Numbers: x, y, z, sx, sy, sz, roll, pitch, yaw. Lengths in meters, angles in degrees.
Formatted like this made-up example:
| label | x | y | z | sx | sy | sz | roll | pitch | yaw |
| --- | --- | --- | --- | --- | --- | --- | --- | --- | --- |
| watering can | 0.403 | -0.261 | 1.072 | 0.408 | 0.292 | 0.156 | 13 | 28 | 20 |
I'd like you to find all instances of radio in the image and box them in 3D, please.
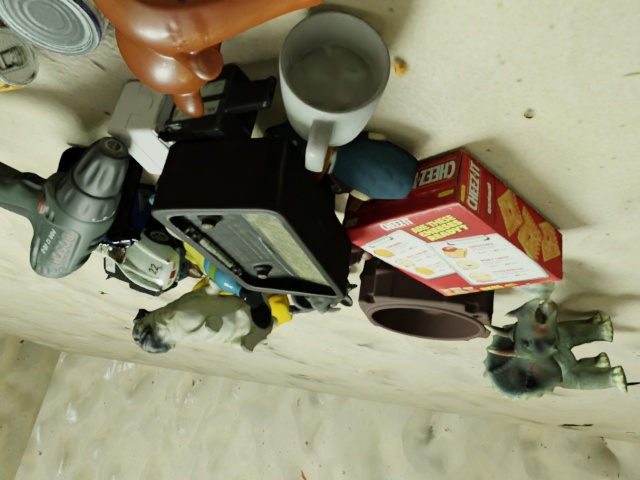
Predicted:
| label | x | y | z | sx | sy | sz | roll | pitch | yaw |
| --- | --- | --- | --- | --- | --- | --- | --- | --- | --- |
| radio | -0.056 | -0.010 | 0.538 | 0.131 | 0.073 | 0.229 | 2 | 156 | 18 |

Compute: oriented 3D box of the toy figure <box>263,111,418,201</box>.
| label | x | y | z | sx | sy | sz | roll | pitch | yaw |
| --- | --- | --- | --- | --- | --- | --- | --- | --- | --- |
| toy figure | 0.019 | -0.080 | 0.533 | 0.154 | 0.064 | 0.058 | 15 | 159 | -8 |

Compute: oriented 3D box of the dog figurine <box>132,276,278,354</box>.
| label | x | y | z | sx | sy | sz | roll | pitch | yaw |
| --- | --- | --- | --- | --- | --- | --- | --- | --- | --- |
| dog figurine | -0.186 | 0.138 | 0.869 | 0.191 | 0.121 | 0.172 | -25 | 133 | 33 |

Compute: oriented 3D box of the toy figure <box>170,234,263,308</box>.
| label | x | y | z | sx | sy | sz | roll | pitch | yaw |
| --- | --- | --- | --- | --- | --- | --- | --- | --- | --- |
| toy figure | -0.136 | 0.012 | 0.740 | 0.180 | 0.082 | 0.089 | 42 | 158 | 29 |

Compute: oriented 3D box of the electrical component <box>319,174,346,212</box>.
| label | x | y | z | sx | sy | sz | roll | pitch | yaw |
| --- | --- | --- | --- | --- | --- | --- | --- | --- | --- |
| electrical component | -0.016 | -0.057 | 0.610 | 0.102 | 0.078 | 0.045 | 10 | -177 | 19 |

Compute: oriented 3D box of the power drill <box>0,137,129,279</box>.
| label | x | y | z | sx | sy | sz | roll | pitch | yaw |
| --- | --- | --- | --- | --- | --- | --- | --- | --- | --- |
| power drill | -0.312 | -0.068 | 0.568 | 0.207 | 0.086 | 0.232 | 28 | 134 | -9 |

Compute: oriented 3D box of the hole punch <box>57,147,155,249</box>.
| label | x | y | z | sx | sy | sz | roll | pitch | yaw |
| --- | --- | --- | --- | --- | --- | --- | --- | --- | --- |
| hole punch | -0.283 | -0.047 | 0.704 | 0.142 | 0.115 | 0.092 | 12 | 166 | 1 |

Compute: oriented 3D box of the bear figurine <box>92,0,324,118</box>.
| label | x | y | z | sx | sy | sz | roll | pitch | yaw |
| --- | --- | --- | --- | --- | --- | --- | --- | --- | --- |
| bear figurine | -0.082 | -0.158 | 0.361 | 0.132 | 0.120 | 0.196 | -30 | -174 | -3 |

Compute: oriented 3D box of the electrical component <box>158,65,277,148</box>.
| label | x | y | z | sx | sy | sz | roll | pitch | yaw |
| --- | --- | --- | --- | --- | --- | --- | --- | --- | --- |
| electrical component | -0.084 | -0.117 | 0.487 | 0.119 | 0.075 | 0.047 | -5 | 154 | 26 |

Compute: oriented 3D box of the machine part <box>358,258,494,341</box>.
| label | x | y | z | sx | sy | sz | roll | pitch | yaw |
| --- | --- | --- | --- | --- | --- | --- | --- | --- | --- |
| machine part | 0.171 | 0.096 | 0.855 | 0.201 | 0.087 | 0.201 | 4 | 155 | 19 |

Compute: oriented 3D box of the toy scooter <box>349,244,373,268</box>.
| label | x | y | z | sx | sy | sz | roll | pitch | yaw |
| --- | --- | --- | --- | --- | --- | --- | --- | --- | --- |
| toy scooter | -0.001 | -0.002 | 0.718 | 0.135 | 0.075 | 0.183 | 5 | 160 | 16 |

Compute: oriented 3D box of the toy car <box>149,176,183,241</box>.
| label | x | y | z | sx | sy | sz | roll | pitch | yaw |
| --- | --- | --- | --- | --- | --- | --- | --- | --- | --- |
| toy car | -0.136 | -0.044 | 0.647 | 0.109 | 0.103 | 0.162 | 26 | 156 | -33 |

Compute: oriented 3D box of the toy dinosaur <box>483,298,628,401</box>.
| label | x | y | z | sx | sy | sz | roll | pitch | yaw |
| --- | --- | --- | --- | --- | --- | --- | --- | --- | --- |
| toy dinosaur | 0.367 | 0.186 | 0.864 | 0.192 | 0.131 | 0.404 | -8 | 163 | 20 |

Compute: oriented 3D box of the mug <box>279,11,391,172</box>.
| label | x | y | z | sx | sy | sz | roll | pitch | yaw |
| --- | --- | --- | --- | --- | --- | --- | --- | --- | --- |
| mug | 0.008 | -0.106 | 0.434 | 0.081 | 0.109 | 0.107 | 6 | 170 | -1 |

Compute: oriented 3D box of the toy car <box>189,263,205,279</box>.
| label | x | y | z | sx | sy | sz | roll | pitch | yaw |
| --- | --- | --- | --- | --- | --- | --- | --- | --- | --- |
| toy car | -0.240 | 0.029 | 0.942 | 0.089 | 0.053 | 0.202 | 2 | 155 | 15 |

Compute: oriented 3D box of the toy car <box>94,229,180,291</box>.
| label | x | y | z | sx | sy | sz | roll | pitch | yaw |
| --- | --- | --- | --- | --- | --- | --- | --- | --- | --- |
| toy car | -0.285 | -0.001 | 0.762 | 0.202 | 0.073 | 0.056 | 30 | -156 | 14 |

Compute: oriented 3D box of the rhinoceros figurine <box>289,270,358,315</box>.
| label | x | y | z | sx | sy | sz | roll | pitch | yaw |
| --- | --- | --- | --- | --- | --- | --- | --- | --- | --- |
| rhinoceros figurine | 0.005 | 0.081 | 0.841 | 0.112 | 0.073 | 0.190 | -1 | 178 | 10 |

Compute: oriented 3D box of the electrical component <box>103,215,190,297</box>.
| label | x | y | z | sx | sy | sz | roll | pitch | yaw |
| --- | --- | --- | --- | --- | --- | --- | --- | --- | --- |
| electrical component | -0.264 | 0.020 | 0.824 | 0.134 | 0.114 | 0.058 | 16 | -158 | 18 |

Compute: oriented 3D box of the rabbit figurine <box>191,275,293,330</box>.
| label | x | y | z | sx | sy | sz | roll | pitch | yaw |
| --- | --- | --- | --- | --- | --- | --- | --- | --- | --- |
| rabbit figurine | -0.151 | 0.086 | 0.946 | 0.162 | 0.122 | 0.173 | -23 | 127 | -1 |
